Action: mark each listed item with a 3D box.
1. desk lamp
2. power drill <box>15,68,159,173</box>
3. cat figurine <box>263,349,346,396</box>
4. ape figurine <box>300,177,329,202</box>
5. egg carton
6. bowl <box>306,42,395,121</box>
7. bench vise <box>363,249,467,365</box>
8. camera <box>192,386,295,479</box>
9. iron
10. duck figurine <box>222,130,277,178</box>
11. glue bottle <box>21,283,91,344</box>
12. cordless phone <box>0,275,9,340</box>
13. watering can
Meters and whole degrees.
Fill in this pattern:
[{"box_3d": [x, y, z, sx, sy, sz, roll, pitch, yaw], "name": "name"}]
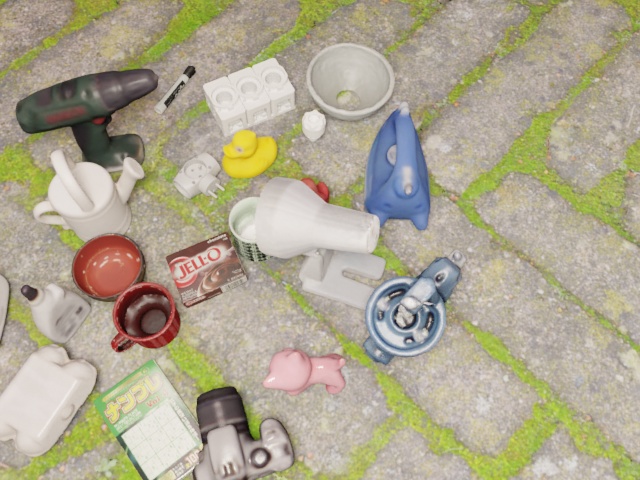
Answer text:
[{"box_3d": [0.008, 0.003, 0.887, 0.203, 0.213, 0.118, 17, 67, 5], "name": "desk lamp"}, {"box_3d": [-0.367, -0.199, 0.961, 0.230, 0.208, 0.075, -12, 67, -7], "name": "power drill"}, {"box_3d": [-0.022, 0.193, 0.856, 0.128, 0.118, 0.067, -5, 67, -4], "name": "cat figurine"}, {"box_3d": [-0.020, -0.076, 0.986, 0.078, 0.092, 0.076, -6, 67, -5], "name": "ape figurine"}, {"box_3d": [-0.407, 0.236, 0.847, 0.107, 0.069, 0.150, 25, 68, 8], "name": "egg carton"}, {"box_3d": [0.056, -0.288, 1.091, 0.167, 0.075, 0.167, 1, 67, -2], "name": "bowl"}, {"box_3d": [0.144, 0.077, 0.858, 0.121, 0.220, 0.207, 24, 68, 8], "name": "bench vise"}, {"box_3d": [-0.119, 0.279, 0.824, 0.143, 0.101, 0.136, -15, 68, -9], "name": "camera"}, {"box_3d": [0.141, -0.151, 0.999, 0.118, 0.141, 0.258, 2, 67, -1], "name": "iron"}, {"box_3d": [-0.127, -0.164, 1.023, 0.105, 0.086, 0.077, -24, 70, -12], "name": "duck figurine"}, {"box_3d": [-0.400, 0.099, 0.850, 0.037, 0.173, 0.078, 29, 69, 10], "name": "glue bottle"}, {"box_3d": [-0.545, 0.095, 0.839, 0.094, 0.185, 0.147, -3, 67, -3], "name": "cordless phone"}, {"box_3d": [-0.371, -0.079, 0.917, 0.100, 0.194, 0.173, 39, 71, 14], "name": "watering can"}]
